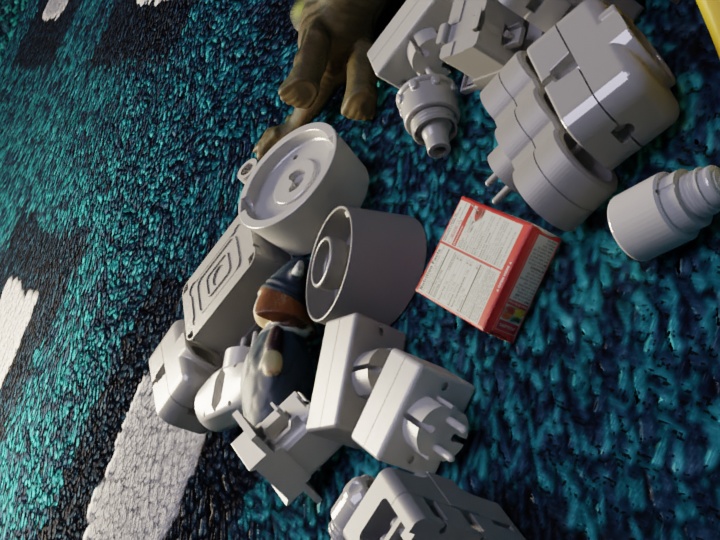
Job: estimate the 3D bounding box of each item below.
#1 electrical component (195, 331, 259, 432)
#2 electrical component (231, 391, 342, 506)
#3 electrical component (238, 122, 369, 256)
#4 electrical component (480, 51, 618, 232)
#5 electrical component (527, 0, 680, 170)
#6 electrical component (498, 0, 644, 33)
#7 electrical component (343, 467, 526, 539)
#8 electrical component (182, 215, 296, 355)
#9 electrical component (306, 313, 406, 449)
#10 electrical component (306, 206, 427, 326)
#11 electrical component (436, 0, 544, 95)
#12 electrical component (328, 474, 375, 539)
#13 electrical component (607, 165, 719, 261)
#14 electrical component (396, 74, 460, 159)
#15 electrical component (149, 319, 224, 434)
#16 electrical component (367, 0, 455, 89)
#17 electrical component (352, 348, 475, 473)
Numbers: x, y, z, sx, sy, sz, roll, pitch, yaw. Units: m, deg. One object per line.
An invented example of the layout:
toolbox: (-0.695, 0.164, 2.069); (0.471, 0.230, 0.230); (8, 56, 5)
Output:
electrical component: (-0.098, 0.090, 0.901); (0.077, 0.043, 0.079); (-28, 47, 47)
electrical component: (-0.050, 0.126, 0.777); (0.064, 0.081, 0.042); (-42, 31, -5)
electrical component: (-0.042, -0.062, 0.897); (0.108, 0.060, 0.108); (-30, 38, 27)
electrical component: (0.107, -0.073, 0.687); (0.073, 0.052, 0.138); (-47, 35, 29)
electrical component: (0.148, -0.115, 0.643); (0.059, 0.054, 0.095); (-39, 40, 24)
electrical component: (0.131, -0.180, 0.688); (0.055, 0.089, 0.050); (-54, 32, 20)
electrical component: (0.043, 0.149, 0.592); (0.050, 0.089, 0.055); (-59, 31, 11)
electrical component: (-0.102, 0.014, 0.947); (0.113, 0.057, 0.078); (-49, 34, 26)
electrical component: (0.009, 0.074, 0.741); (0.076, 0.047, 0.083); (-20, 53, 51)
electrical component: (0.000, 0.000, 0.816); (0.099, 0.064, 0.099); (-166, 90, -70)
electrical component: (0.102, -0.195, 0.769); (0.079, 0.063, 0.121); (-9, 62, 55)
electrical component: (-0.005, 0.167, 0.710); (0.061, 0.035, 0.035); (-58, 31, 16)
electrical component: (0.169, -0.034, 0.574); (0.078, 0.040, 0.040); (-31, 45, 44)
electrical component: (0.054, -0.112, 0.807); (0.048, 0.048, 0.062); (-40, 46, 37)
electrical component: (-0.150, 0.092, 0.970); (0.059, 0.054, 0.095); (-53, 32, 21)
electrical component: (0.055, -0.174, 0.845); (0.083, 0.047, 0.075); (-50, 34, 25)
electrical component: (0.042, 0.096, 0.673); (0.077, 0.047, 0.065); (27, 92, 60)
